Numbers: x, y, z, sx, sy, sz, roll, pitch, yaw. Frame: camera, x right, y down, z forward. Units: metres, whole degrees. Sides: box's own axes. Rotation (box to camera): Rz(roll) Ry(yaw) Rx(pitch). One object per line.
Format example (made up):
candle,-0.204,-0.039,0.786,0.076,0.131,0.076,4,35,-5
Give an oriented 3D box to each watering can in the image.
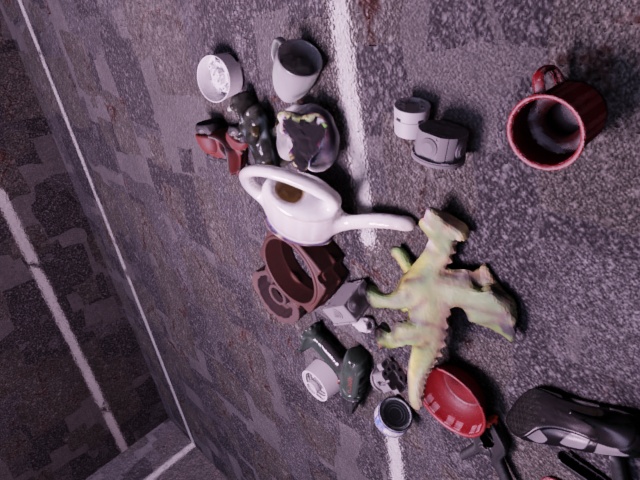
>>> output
watering can,0.003,-0.051,1.013,0.348,0.106,0.220,21,159,6

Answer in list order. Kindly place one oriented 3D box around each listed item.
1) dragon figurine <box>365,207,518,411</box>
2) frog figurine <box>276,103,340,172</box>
dragon figurine,0.219,0.133,0.896,0.242,0.124,0.406,-3,108,43
frog figurine,-0.025,-0.194,0.993,0.137,0.122,0.160,51,-177,-4
